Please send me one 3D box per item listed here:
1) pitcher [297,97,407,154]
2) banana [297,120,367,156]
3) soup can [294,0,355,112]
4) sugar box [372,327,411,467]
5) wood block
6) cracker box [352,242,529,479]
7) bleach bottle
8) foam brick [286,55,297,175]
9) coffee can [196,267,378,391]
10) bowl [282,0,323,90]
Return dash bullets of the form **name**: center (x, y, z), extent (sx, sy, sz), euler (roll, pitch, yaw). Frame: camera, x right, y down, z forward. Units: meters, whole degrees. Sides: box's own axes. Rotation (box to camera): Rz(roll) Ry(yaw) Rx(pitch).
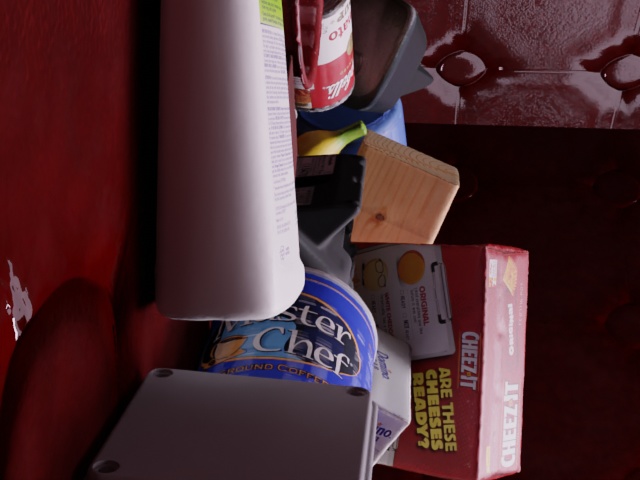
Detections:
- **pitcher**: center (0.031, -0.034, 1.069), extent (0.149, 0.145, 0.243), euler (-125, -160, -43)
- **banana**: center (-0.020, -0.004, 0.800), extent (0.037, 0.070, 0.198), euler (34, 65, -54)
- **soup can**: center (-0.008, -0.162, 0.856), extent (0.102, 0.068, 0.068), euler (84, 10, -54)
- **sugar box**: center (-0.002, 0.148, 0.740), extent (0.176, 0.048, 0.093), euler (-58, -170, 25)
- **wood block**: center (0.039, 0.019, 0.942), extent (0.090, 0.091, 0.206), euler (-67, -179, -75)
- **cracker box**: center (0.049, 0.083, 0.809), extent (0.071, 0.214, 0.164), euler (4, 88, -49)
- **bleach bottle**: center (-0.045, -0.093, 0.504), extent (0.102, 0.068, 0.251), euler (-58, 147, -81)
- **foam brick**: center (-0.041, -0.061, 0.607), extent (0.078, 0.051, 0.053), euler (87, 6, -45)
- **coffee can**: center (-0.023, 0.092, 0.593), extent (0.140, 0.103, 0.103), euler (-78, 169, -61)
- **bowl**: center (-0.031, -0.174, 0.652), extent (0.162, 0.055, 0.162), euler (3, 90, -85)
